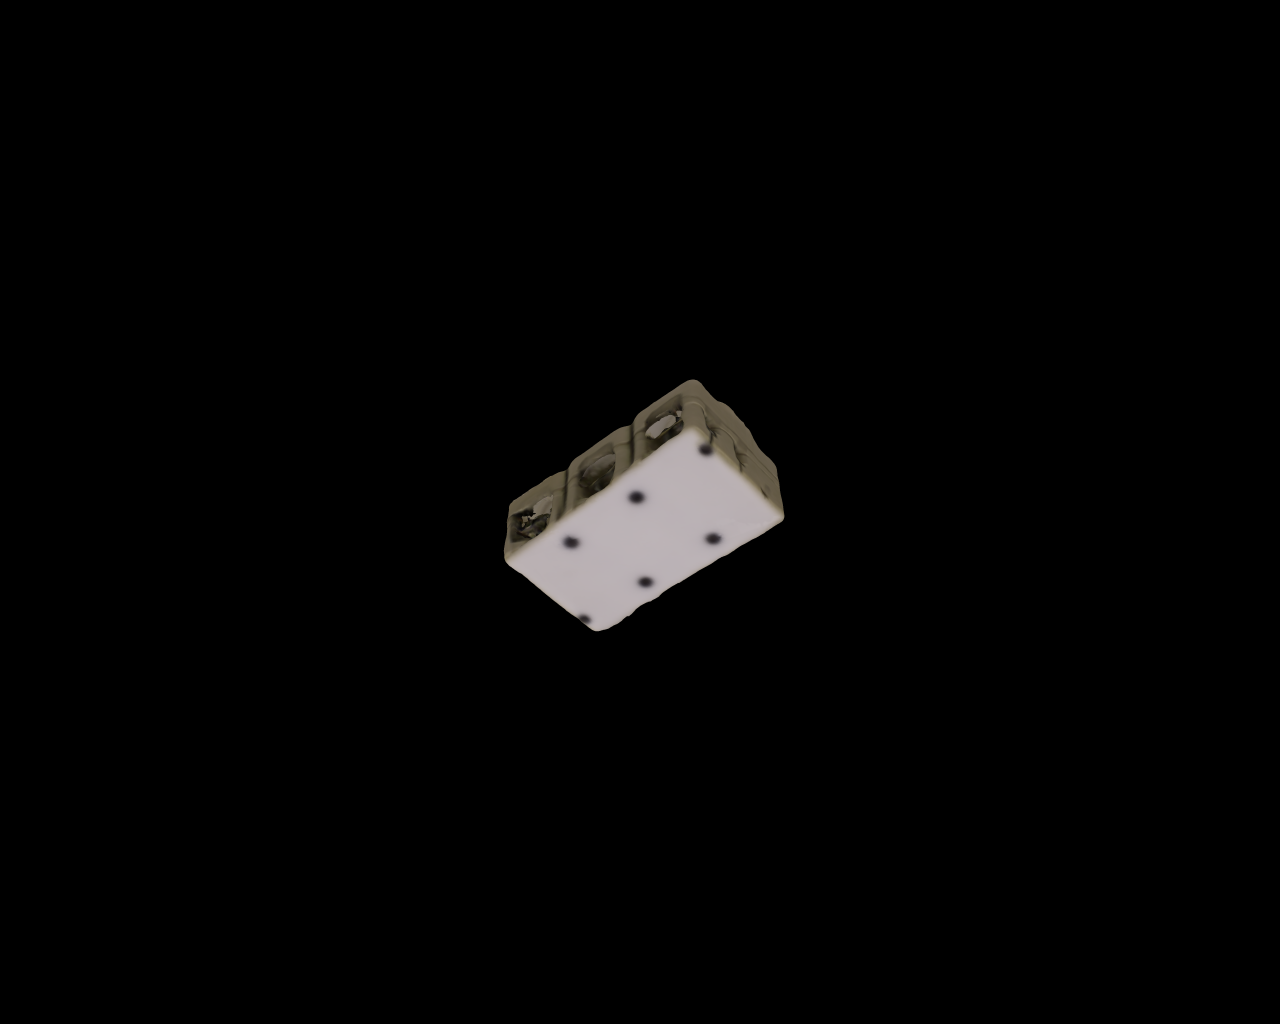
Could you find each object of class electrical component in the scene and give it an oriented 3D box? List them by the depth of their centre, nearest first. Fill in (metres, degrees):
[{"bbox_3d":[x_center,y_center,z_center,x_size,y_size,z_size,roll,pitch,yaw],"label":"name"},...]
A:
[{"bbox_3d":[0.001,-0.003,0.650,0.150,0.062,0.089,-33,-58,24],"label":"electrical component"}]
